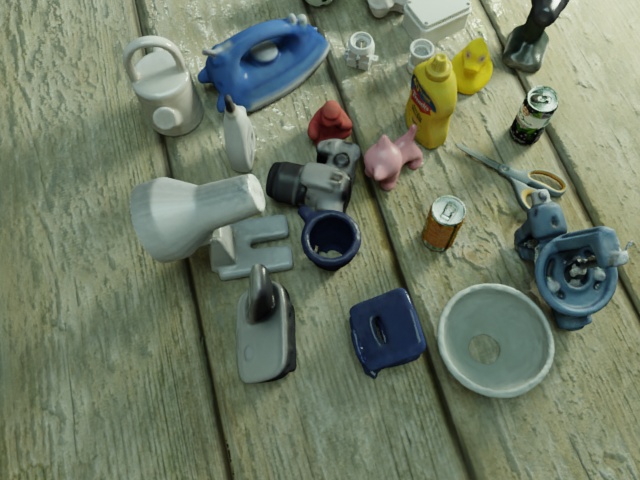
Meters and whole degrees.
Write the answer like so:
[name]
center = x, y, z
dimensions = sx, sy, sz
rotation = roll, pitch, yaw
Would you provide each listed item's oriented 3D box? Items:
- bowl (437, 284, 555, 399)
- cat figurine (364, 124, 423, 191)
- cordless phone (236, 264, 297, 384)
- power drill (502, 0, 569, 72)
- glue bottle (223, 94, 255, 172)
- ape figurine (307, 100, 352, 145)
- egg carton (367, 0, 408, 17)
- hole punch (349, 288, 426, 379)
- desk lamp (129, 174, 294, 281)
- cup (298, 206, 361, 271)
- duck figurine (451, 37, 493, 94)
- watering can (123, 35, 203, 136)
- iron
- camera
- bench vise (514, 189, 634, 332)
[bowl]
center = 0.251, 0.153, 0.848
dimensions = 0.167, 0.075, 0.167
rotation = 0, 68, 1
[cat figurine]
center = 0.118, -0.141, 0.949
dimensions = 0.067, 0.118, 0.128
rotation = 42, 75, 17
[cordless phone]
center = -0.084, 0.120, 0.809
dimensions = 0.094, 0.185, 0.147
rotation = -7, 68, -1
[power drill]
center = 0.388, -0.398, 1.000
dimensions = 0.075, 0.208, 0.230
rotation = 19, 69, 9
[glue bottle]
center = -0.136, -0.184, 0.941
dimensions = 0.037, 0.173, 0.078
rotation = 4, 68, 3
[ape figurine]
center = 0.018, -0.207, 0.992
dimensions = 0.077, 0.092, 0.076
rotation = 8, 68, 5
[egg carton]
center = 0.132, -0.513, 1.127
dimensions = 0.107, 0.069, 0.150
rotation = -14, 68, -4
[hole punch]
center = 0.097, 0.138, 0.849
dimensions = 0.101, 0.091, 0.108
rotation = -15, 68, -5
[desk lamp]
center = -0.152, -0.024, 0.854
dimensions = 0.203, 0.213, 0.118
rotation = -10, 68, -2
[cup]
center = 0.008, 0.003, 0.904
dimensions = 0.092, 0.095, 0.117
rotation = -41, 73, -14
[duck figurine]
center = 0.281, -0.330, 1.040
dimensions = 0.077, 0.086, 0.104
rotation = 18, 69, 9
[watering can]
center = -0.263, -0.263, 0.965
dimensions = 0.101, 0.194, 0.172
rotation = -32, 70, -11
[iron]
center = -0.094, -0.339, 1.021
dimensions = 0.258, 0.141, 0.118
rotation = -31, 70, -11
[camera]
center = -0.013, -0.105, 0.946
dimensions = 0.136, 0.101, 0.143
rotation = 14, 69, 7
[bench vise]
center = 0.351, 0.015, 0.825
dimensions = 0.121, 0.220, 0.207
rotation = -30, 70, -10
